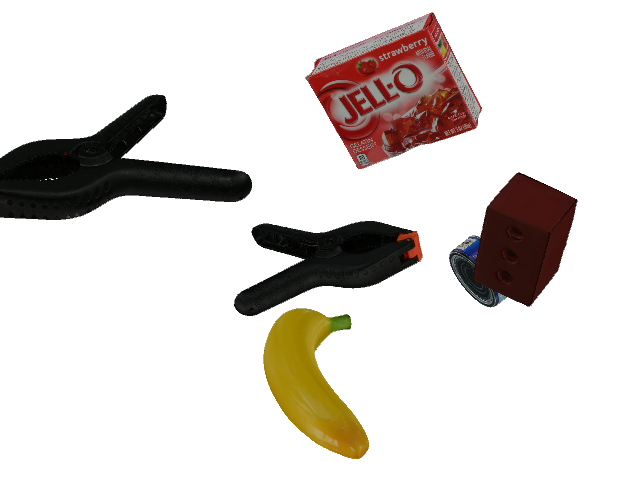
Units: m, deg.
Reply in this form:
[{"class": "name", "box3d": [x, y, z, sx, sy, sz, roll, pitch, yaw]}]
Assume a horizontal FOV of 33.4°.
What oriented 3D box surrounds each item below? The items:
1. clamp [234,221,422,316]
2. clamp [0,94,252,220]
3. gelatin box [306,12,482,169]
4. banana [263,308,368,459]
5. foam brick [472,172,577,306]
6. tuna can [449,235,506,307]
[{"class": "clamp", "box3d": [0.003, 0.023, 0.961, 0.172, 0.039, 0.120, -5, 42, 21]}, {"class": "clamp", "box3d": [-0.169, -0.053, 0.836, 0.209, 0.036, 0.165, -22, 41, -34]}, {"class": "gelatin box", "box3d": [0.046, -0.093, 0.675, 0.089, 0.073, 0.030, -17, 28, 28]}, {"class": "banana", "box3d": [-0.006, 0.092, 0.765, 0.069, 0.037, 0.198, -2, 23, -1]}, {"class": "foam brick", "box3d": [0.156, -0.001, 0.818, 0.053, 0.078, 0.051, 27, 46, 24]}, {"class": "tuna can", "box3d": [0.194, 0.038, 1.285, 0.033, 0.086, 0.086, -36, 10, -15]}]
